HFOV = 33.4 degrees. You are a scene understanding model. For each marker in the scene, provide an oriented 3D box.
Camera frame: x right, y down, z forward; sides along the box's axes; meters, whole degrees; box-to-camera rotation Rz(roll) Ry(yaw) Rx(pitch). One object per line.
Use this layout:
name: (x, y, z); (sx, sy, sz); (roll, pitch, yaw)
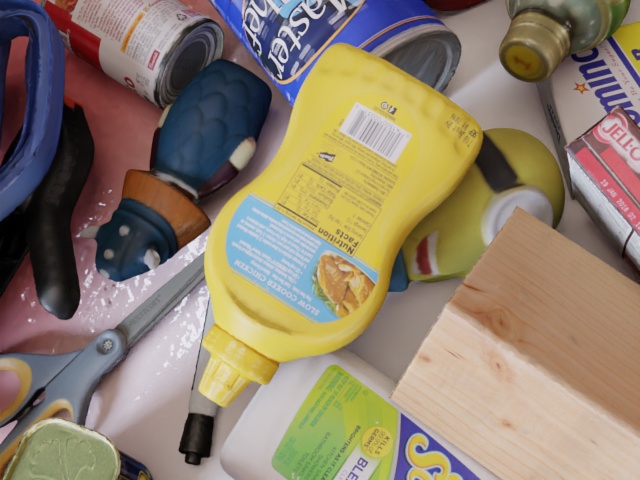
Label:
marker: (-0.064, 0.072, 0.632); (0.020, 0.020, 0.121); (6, 70, 9)

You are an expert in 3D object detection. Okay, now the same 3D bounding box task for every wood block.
wood block: (0.151, 0.090, 0.533); (0.206, 0.090, 0.090); (34, 49, 10)

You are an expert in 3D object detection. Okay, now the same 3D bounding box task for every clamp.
clamp: (-0.184, -0.013, 0.660); (0.120, 0.039, 0.171); (-20, 51, 28)

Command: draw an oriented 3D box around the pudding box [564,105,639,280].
pudding box: (0.168, -0.012, 0.547); (0.039, 0.113, 0.090); (-36, 74, 5)

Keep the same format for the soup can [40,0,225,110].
soup can: (-0.121, -0.136, 0.692); (0.102, 0.068, 0.068); (33, 77, 17)

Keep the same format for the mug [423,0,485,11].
mug: (0.077, -0.195, 0.685); (0.117, 0.093, 0.081); (-32, 71, 27)

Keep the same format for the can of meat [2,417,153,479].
can of meat: (-0.136, 0.155, 0.575); (0.057, 0.084, 0.102); (18, 73, 14)

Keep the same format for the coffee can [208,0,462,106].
coffee can: (0.004, -0.136, 0.657); (0.102, 0.103, 0.140); (-35, 69, -6)

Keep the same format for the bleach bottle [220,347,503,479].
bleach bottle: (0.074, 0.150, 0.563); (0.251, 0.068, 0.102); (31, 76, 15)

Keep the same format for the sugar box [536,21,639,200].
sugar box: (0.226, -0.091, 0.642); (0.176, 0.048, 0.093); (-13, 69, 1)

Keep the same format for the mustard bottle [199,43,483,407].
mustard bottle: (-0.004, 0.001, 0.550); (0.096, 0.058, 0.191); (32, 85, 6)

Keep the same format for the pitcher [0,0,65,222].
pitcher: (-0.238, -0.038, 0.615); (0.144, 0.149, 0.243); (12, 54, -32)

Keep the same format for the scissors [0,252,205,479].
scissors: (-0.144, 0.060, 0.642); (0.096, 0.016, 0.201); (30, 80, 20)
